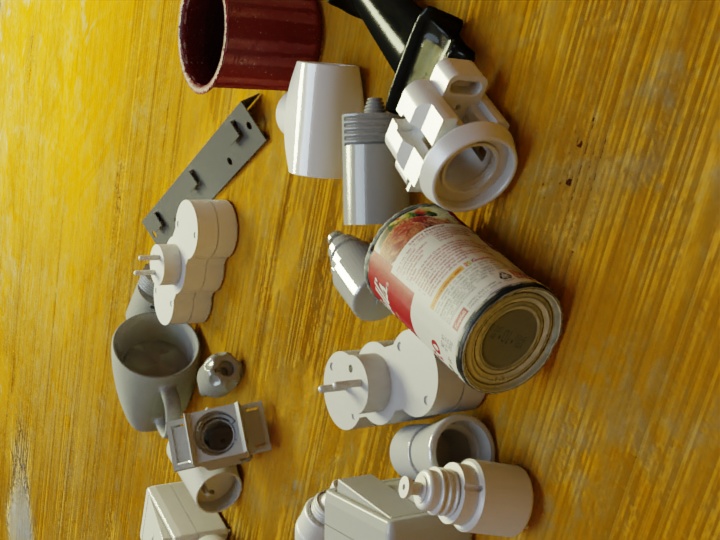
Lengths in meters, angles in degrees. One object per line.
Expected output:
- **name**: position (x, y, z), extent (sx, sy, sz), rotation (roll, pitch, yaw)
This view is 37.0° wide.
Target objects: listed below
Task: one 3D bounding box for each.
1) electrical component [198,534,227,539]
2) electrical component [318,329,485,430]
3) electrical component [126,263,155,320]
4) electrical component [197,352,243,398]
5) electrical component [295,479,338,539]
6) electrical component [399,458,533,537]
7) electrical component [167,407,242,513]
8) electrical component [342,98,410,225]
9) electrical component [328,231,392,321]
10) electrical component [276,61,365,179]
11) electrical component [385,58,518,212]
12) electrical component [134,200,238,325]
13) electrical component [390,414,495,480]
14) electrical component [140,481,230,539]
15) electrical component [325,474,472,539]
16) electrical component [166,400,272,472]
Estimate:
- **electrical component**: position (-0.120, 0.257, 0.932), extent (0.055, 0.045, 0.045), rotation (-1, 91, 59)
- **electrical component**: position (0.011, 0.070, 0.669), extent (0.138, 0.074, 0.052), rotation (-23, 72, 58)
- **electrical component**: position (-0.198, 0.024, 1.049), extent (0.081, 0.043, 0.043), rotation (-58, 45, 44)
- **electrical component**: position (-0.127, 0.096, 0.943), extent (0.061, 0.035, 0.035), rotation (-44, 55, 54)
- **electrical component**: position (-0.024, 0.175, 0.775), extent (0.035, 0.035, 0.061), rotation (56, 135, 41)
- **electrical component**: position (0.059, 0.124, 0.595), extent (0.040, 0.078, 0.040), rotation (-168, 90, -67)
- **electrical component**: position (-0.137, 0.161, 0.955), extent (0.077, 0.043, 0.079), rotation (43, 128, 50)
- **electrical component**: position (0.010, -0.070, 0.690), extent (0.043, 0.043, 0.081), rotation (3, 95, 59)
- **electrical component**: position (0.000, 0.000, 0.716), extent (0.078, 0.040, 0.040), rotation (53, 135, 44)
- **electrical component**: position (-0.034, -0.108, 0.761), extent (0.079, 0.044, 0.077), rotation (24, 113, 56)
- **electrical component**: position (0.053, -0.070, 0.605), extent (0.057, 0.058, 0.078), rotation (62, 141, 41)
- **electrical component**: position (-0.164, -0.005, 0.960), extent (0.052, 0.074, 0.138), rotation (62, 141, 36)
- **electrical component**: position (0.046, 0.110, 0.646), extent (0.065, 0.044, 0.044), rotation (160, 105, -64)
- **electrical component**: position (-0.170, 0.241, 1.000), extent (0.096, 0.061, 0.061), rotation (44, 128, 50)
- **electrical component**: position (0.019, 0.163, 0.673), extent (0.096, 0.062, 0.061), rotation (8, 99, 59)
- **electrical component**: position (-0.115, 0.140, 0.890), extent (0.063, 0.081, 0.042), rotation (87, 171, -70)
